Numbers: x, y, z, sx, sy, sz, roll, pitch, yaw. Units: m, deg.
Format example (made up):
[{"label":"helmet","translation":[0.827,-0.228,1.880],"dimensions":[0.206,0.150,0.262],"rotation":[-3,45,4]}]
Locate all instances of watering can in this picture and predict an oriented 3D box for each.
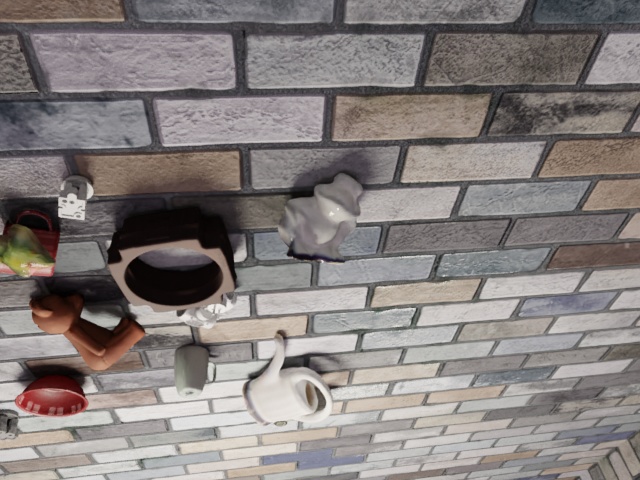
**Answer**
[{"label":"watering can","translation":[-0.104,0.378,1.344],"dimensions":[0.223,0.106,0.341],"rotation":[-21,122,16]}]

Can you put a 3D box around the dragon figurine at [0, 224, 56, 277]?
[{"label":"dragon figurine","translation":[-0.595,-0.029,0.768],"dimensions":[0.410,0.123,0.241],"rotation":[27,100,0]}]

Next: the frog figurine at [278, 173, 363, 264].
[{"label":"frog figurine","translation":[0.003,-0.046,0.908],"dimensions":[0.137,0.123,0.158],"rotation":[14,97,-14]}]
